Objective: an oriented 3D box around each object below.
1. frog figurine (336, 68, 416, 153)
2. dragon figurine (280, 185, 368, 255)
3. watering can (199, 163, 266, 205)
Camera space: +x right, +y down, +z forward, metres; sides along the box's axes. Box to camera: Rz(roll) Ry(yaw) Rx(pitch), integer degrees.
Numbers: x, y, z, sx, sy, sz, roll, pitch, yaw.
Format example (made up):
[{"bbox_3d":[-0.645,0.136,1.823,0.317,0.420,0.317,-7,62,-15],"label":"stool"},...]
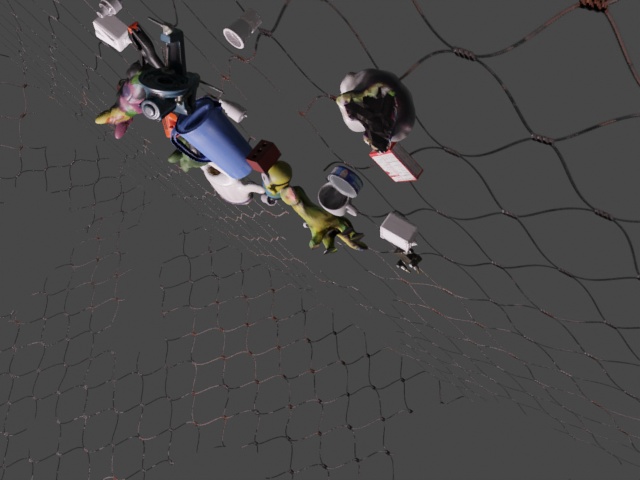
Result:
[{"bbox_3d":[0.094,-0.227,0.870,0.137,0.121,0.162,29,21,-6],"label":"frog figurine"},{"bbox_3d":[0.005,-0.076,1.519,0.121,0.246,0.407,-41,-22,12],"label":"dragon figurine"},{"bbox_3d":[-0.297,-0.196,1.811,0.351,0.105,0.220,30,-15,26],"label":"watering can"}]
